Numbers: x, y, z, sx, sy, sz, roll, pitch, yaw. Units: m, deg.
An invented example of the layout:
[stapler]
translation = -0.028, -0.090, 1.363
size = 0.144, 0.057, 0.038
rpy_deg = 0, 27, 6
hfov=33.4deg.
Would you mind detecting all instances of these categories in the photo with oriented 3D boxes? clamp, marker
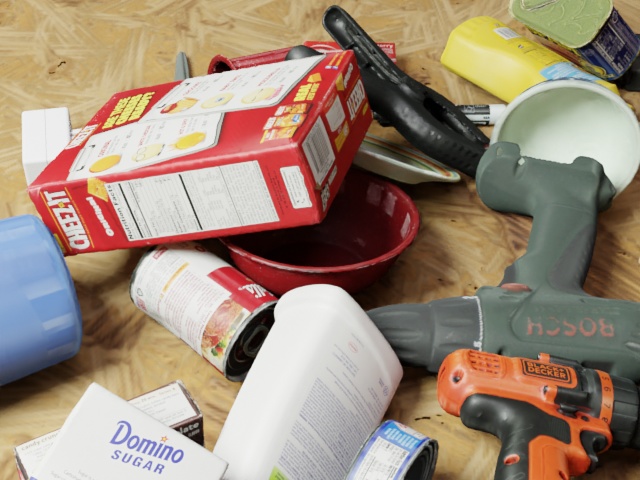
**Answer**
[clamp]
translation = 0.064, -0.118, 0.905
size = 0.210, 0.036, 0.164
rpy_deg = 39, 28, 1
[marker]
translation = 0.109, -0.115, 0.974
size = 0.121, 0.020, 0.020
rpy_deg = 0, 47, -2

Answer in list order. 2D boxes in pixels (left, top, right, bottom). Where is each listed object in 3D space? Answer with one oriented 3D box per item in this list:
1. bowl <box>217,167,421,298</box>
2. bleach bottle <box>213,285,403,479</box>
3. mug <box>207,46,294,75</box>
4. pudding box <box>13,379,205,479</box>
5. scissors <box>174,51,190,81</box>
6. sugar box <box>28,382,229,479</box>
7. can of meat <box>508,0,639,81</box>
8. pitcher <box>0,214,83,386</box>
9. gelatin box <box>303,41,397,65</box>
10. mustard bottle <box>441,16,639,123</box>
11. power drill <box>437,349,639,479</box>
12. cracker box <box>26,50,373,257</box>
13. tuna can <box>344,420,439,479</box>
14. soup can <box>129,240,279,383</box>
[bowl]
translation = -0.005, 0.001, 0.820
size = 0.162, 0.055, 0.162
rpy_deg = 2, 31, -1
[bleach bottle]
translation = -0.032, 0.149, 0.665
size = 0.068, 0.102, 0.250
rpy_deg = -15, 32, 42
[mug]
translation = -0.049, -0.123, 0.938
size = 0.081, 0.093, 0.117
rpy_deg = -16, 13, -24
[pudding box]
translation = -0.128, 0.145, 0.668
size = 0.113, 0.090, 0.039
rpy_deg = -22, 51, -23
[scissors]
translation = -0.141, -0.102, 0.953
size = 0.096, 0.016, 0.202
rpy_deg = -13, 48, -15
[sugar box]
translation = -0.133, 0.176, 0.577
size = 0.093, 0.048, 0.176
rpy_deg = 32, 62, 0
[can of meat]
translation = 0.237, -0.198, 0.986
size = 0.102, 0.083, 0.057
rpy_deg = 40, 98, 40
[pitcher]
translation = -0.295, 0.056, 0.720
size = 0.242, 0.149, 0.145
rpy_deg = -18, 12, -23
[gelatin box]
translation = 0.027, -0.155, 1.000
size = 0.089, 0.030, 0.073
rpy_deg = 2, 47, -1
[mustard bottle]
translation = 0.210, -0.138, 0.969
size = 0.192, 0.058, 0.096
rpy_deg = 35, 30, 26
[power drill]
translation = 0.166, 0.146, 0.660
size = 0.184, 0.057, 0.187
rpy_deg = 10, 29, -3
[cracker box]
translation = -0.083, -0.065, 0.797
size = 0.214, 0.072, 0.164
rpy_deg = -8, 30, 21
[tuna can]
translation = 0.040, 0.157, 0.667
size = 0.034, 0.086, 0.086
rpy_deg = 24, 50, 21
[soup can]
translation = -0.081, 0.048, 0.777
size = 0.102, 0.068, 0.068
rpy_deg = 33, 54, 26
